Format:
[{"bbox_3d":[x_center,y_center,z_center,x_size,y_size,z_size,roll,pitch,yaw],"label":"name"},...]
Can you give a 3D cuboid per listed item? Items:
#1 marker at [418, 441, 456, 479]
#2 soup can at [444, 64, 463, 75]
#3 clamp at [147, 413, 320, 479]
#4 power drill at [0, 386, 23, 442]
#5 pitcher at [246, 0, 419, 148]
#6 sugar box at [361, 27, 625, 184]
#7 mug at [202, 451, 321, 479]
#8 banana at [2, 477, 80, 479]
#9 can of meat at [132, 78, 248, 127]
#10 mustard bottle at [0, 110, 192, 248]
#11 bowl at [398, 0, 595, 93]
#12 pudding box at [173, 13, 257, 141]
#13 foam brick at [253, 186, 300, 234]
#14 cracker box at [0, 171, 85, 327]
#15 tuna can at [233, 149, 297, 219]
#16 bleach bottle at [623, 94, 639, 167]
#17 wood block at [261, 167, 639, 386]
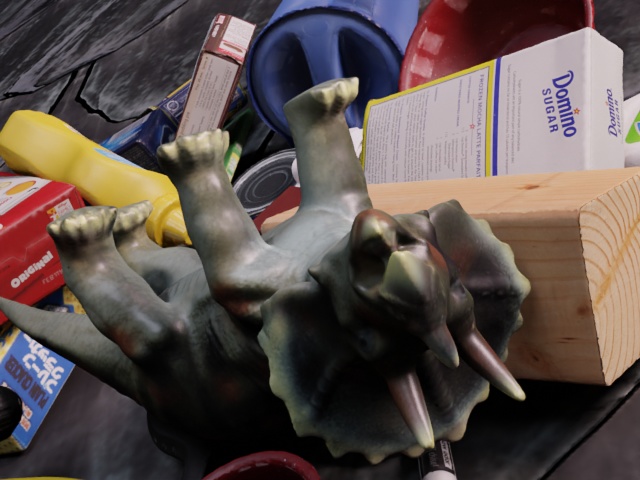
[{"bbox_3d":[0.060,0.100,0.586,0.020,0.020,0.121,-24,31,14],"label":"marker"},{"bbox_3d":[0.132,-0.146,0.829,0.102,0.068,0.069,-37,30,-9],"label":"soup can"},{"bbox_3d":[-0.045,0.108,0.653,0.164,0.036,0.210,-32,33,-1],"label":"clamp"},{"bbox_3d":[-0.315,0.126,0.711,0.184,0.057,0.188,-18,16,-39],"label":"power drill"},{"bbox_3d":[0.028,-0.198,0.933,0.149,0.145,0.242,-21,29,24],"label":"pitcher"},{"bbox_3d":[0.102,-0.060,0.664,0.177,0.048,0.093,-10,68,42],"label":"sugar box"},{"bbox_3d":[-0.019,0.168,0.497,0.093,0.081,0.117,-31,30,3],"label":"mug"},{"bbox_3d":[-0.199,0.174,0.655,0.197,0.037,0.070,-8,22,-7],"label":"banana"},{"bbox_3d":[-0.123,-0.121,1.021,0.083,0.057,0.102,-42,11,-20],"label":"can of meat"},{"bbox_3d":[-0.162,-0.040,0.831,0.192,0.096,0.058,27,83,34],"label":"mustard bottle"},{"bbox_3d":[0.131,-0.118,0.734,0.162,0.055,0.162,-22,58,41],"label":"bowl"},{"bbox_3d":[-0.091,-0.123,0.902,0.090,0.039,0.114,-84,13,-58],"label":"pudding box"},{"bbox_3d":[-0.005,0.001,0.756,0.051,0.053,0.078,-44,32,-20],"label":"foam brick"},{"bbox_3d":[-0.288,0.016,0.825,0.164,0.072,0.214,-36,28,-29],"label":"cracker box"},{"bbox_3d":[-0.033,-0.035,0.853,0.086,0.033,0.086,-24,31,15],"label":"tuna can"},{"bbox_3d":[0.239,-0.070,0.628,0.251,0.068,0.102,-13,31,35],"label":"bleach bottle"},{"bbox_3d":[0.077,0.017,0.595,0.207,0.090,0.090,-2,16,42],"label":"wood block"}]
